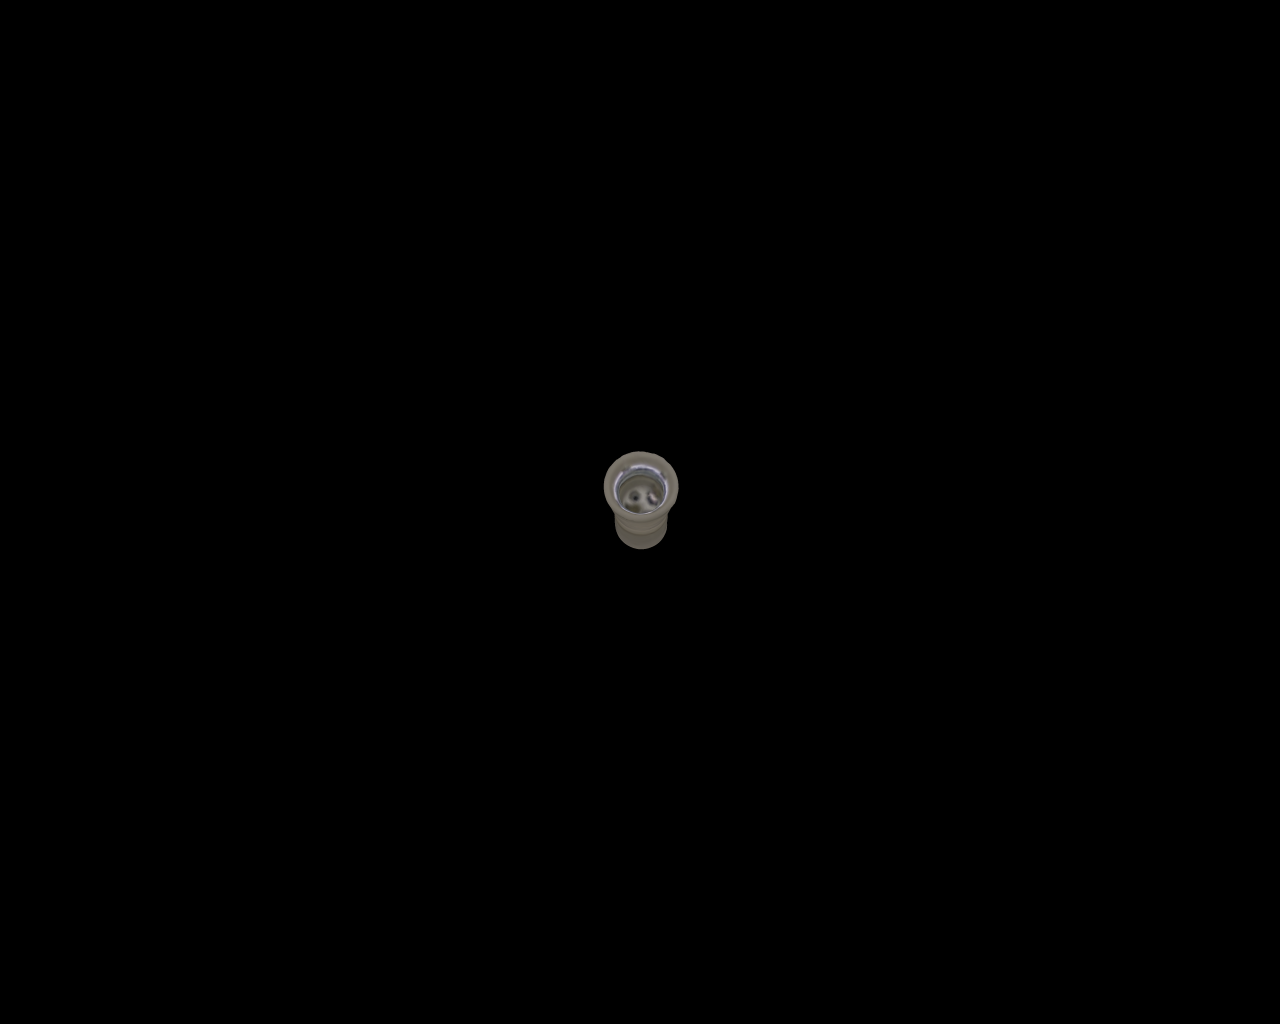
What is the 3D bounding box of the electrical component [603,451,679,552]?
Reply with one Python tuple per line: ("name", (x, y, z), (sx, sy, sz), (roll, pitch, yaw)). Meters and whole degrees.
("electrical component", (0.001, -0.003, 0.650), (0.044, 0.044, 0.065), (0, -25, 0))
